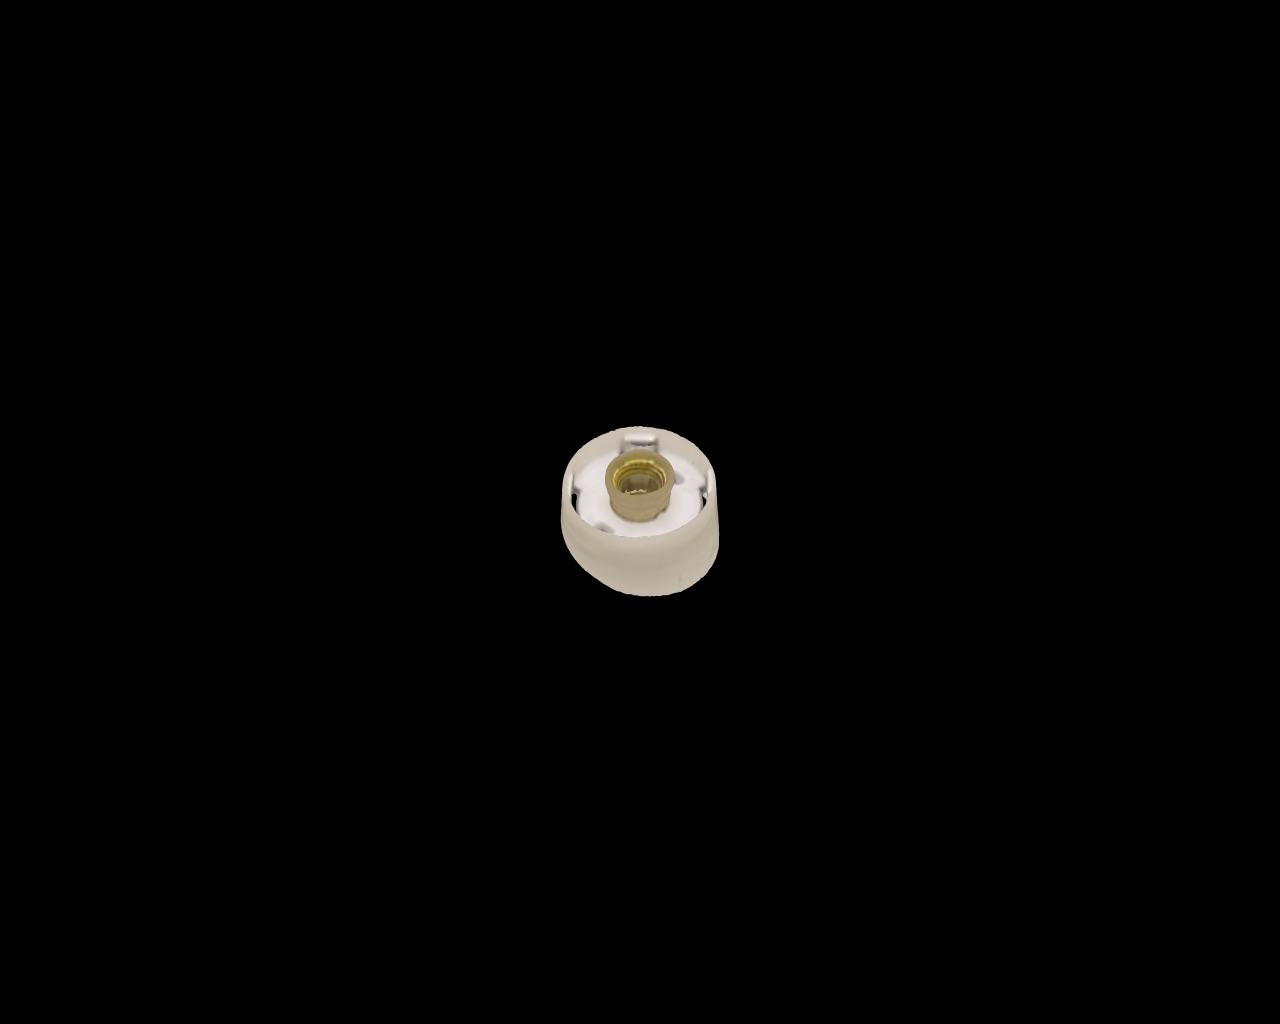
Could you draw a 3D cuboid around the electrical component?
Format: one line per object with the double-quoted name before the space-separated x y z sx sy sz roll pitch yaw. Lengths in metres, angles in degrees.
"electrical component" 0.001 -0.003 0.650 0.099 0.099 0.064 0 -40 0
